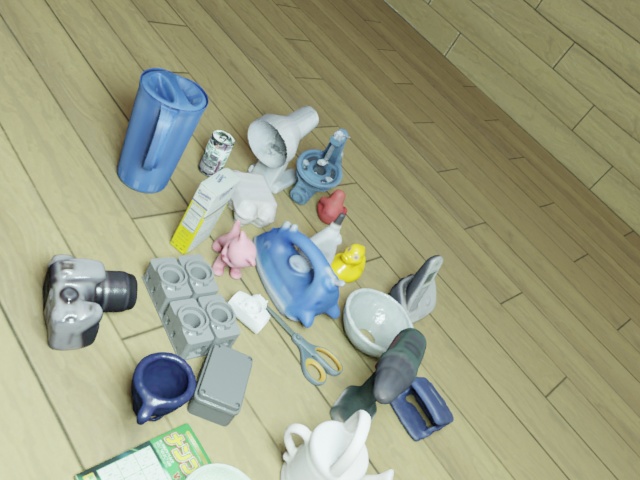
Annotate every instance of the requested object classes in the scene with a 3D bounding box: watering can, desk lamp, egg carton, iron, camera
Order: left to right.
[{"bbox_3d":[-0.362,0.089,0.917,0.137,0.100,0.143,5,45,-34],"label":"camera"},{"bbox_3d":[-0.162,-0.095,1.309,0.107,0.069,0.150,2,47,-37],"label":"egg carton"},{"bbox_3d":[-0.094,-0.223,1.383,0.118,0.213,0.204,41,37,9],"label":"desk lamp"},{"bbox_3d":[-0.046,0.046,1.177,0.119,0.141,0.257,-12,56,-45],"label":"iron"},{"bbox_3d":[0.030,0.331,0.871,0.173,0.194,0.101,20,38,-19],"label":"watering can"}]

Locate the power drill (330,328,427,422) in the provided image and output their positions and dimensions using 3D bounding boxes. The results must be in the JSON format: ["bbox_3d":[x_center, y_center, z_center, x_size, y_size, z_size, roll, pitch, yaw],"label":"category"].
[{"bbox_3d":[0.106,0.255,1.003,0.075,0.208,0.230,39,36,7],"label":"power drill"}]

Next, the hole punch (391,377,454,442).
[{"bbox_3d":[0.207,0.316,1.112,0.101,0.091,0.108,-7,53,-42],"label":"hole punch"}]

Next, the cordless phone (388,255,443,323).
[{"bbox_3d":[0.242,0.099,1.306,0.148,0.185,0.094,-20,61,-48],"label":"cordless phone"}]

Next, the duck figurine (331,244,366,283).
[{"bbox_3d":[0.075,0.044,1.322,0.105,0.086,0.077,-16,59,-47],"label":"duck figurine"}]

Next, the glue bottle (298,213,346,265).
[{"bbox_3d":[0.011,0.004,1.243,0.078,0.173,0.037,18,39,-21],"label":"glue bottle"}]

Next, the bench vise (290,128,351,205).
[{"bbox_3d":[0.012,-0.211,1.448,0.122,0.219,0.207,26,37,-11],"label":"bench vise"}]

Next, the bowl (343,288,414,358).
[{"bbox_3d":[0.111,0.186,1.198,0.168,0.074,0.167,21,38,-17],"label":"bowl"}]

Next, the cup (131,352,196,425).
[{"bbox_3d":[-0.245,0.237,0.845,0.092,0.095,0.118,30,36,-7],"label":"cup"}]

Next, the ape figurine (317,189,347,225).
[{"bbox_3d":[0.036,-0.089,1.437,0.078,0.092,0.076,35,36,1],"label":"ape figurine"}]

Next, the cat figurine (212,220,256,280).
[{"bbox_3d":[-0.165,0.016,1.139,0.067,0.117,0.127,14,41,-25],"label":"cat figurine"}]
